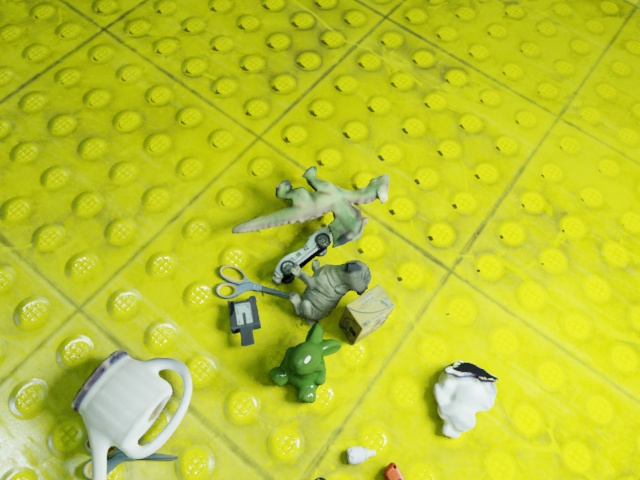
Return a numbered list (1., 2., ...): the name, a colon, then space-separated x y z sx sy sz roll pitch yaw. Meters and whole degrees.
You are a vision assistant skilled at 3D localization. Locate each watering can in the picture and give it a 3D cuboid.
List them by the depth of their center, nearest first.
1. watering can: -0.434 0.385 1.093 0.225 0.102 0.354 31 61 13

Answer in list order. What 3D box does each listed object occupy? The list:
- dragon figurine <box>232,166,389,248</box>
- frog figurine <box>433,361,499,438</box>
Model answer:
1. dragon figurine: 0.004 -0.065 1.299 0.414 0.119 0.246 -33 44 -20
2. frog figurine: 0.328 0.366 1.177 0.137 0.124 0.158 7 99 -9
